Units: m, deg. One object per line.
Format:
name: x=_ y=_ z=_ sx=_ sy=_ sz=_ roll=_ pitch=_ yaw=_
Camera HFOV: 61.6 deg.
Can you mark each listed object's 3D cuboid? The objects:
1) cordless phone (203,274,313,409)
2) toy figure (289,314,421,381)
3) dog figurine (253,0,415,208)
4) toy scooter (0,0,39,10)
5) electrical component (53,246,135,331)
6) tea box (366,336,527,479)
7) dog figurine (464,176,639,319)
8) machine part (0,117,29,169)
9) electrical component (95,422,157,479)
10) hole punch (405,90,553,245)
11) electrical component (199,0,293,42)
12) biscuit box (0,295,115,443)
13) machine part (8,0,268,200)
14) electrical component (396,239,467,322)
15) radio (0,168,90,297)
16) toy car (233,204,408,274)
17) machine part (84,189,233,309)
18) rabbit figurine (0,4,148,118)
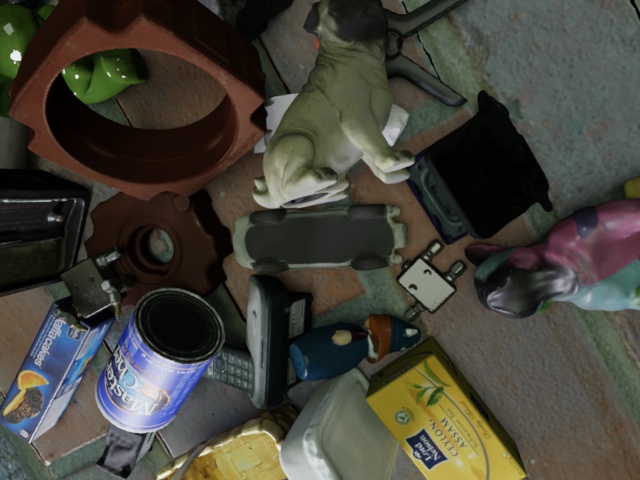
cordless phone: x=-0.107 y=0.108 z=0.649 sx=0.184 sy=0.088 sz=0.146 roll=9 pitch=102 yaw=29
toy figure: x=0.044 y=0.115 z=0.604 sx=0.154 sy=0.064 sz=0.057 roll=-11 pitch=83 yaw=-25
dog figurine: x=-0.002 y=-0.138 z=0.526 sx=0.172 sy=0.121 sz=0.190 roll=-16 pitch=85 yaw=-5
toy scooter: x=-0.319 y=-0.355 z=0.607 sx=0.184 sy=0.075 sz=0.135 roll=-20 pitch=94 yaw=18
electrical component: x=-0.264 y=0.060 z=0.628 sx=0.102 sy=0.045 sz=0.078 roll=-21 pitch=97 yaw=17
tea box: x=0.142 y=0.209 z=0.616 sx=0.098 sy=0.068 sz=0.169 roll=-39 pitch=92 yaw=14
dog figurine: x=0.263 y=0.015 z=0.547 sx=0.219 sy=0.191 sz=0.108 roll=-17 pitch=101 yaw=48
machine part: x=-0.404 y=-0.110 z=0.663 sx=0.079 sy=0.079 sz=0.243 roll=12 pitch=103 yaw=9
electrical component: x=-0.235 y=0.236 z=0.690 sx=0.048 sy=0.075 sz=0.119 roll=24 pitch=107 yaw=6
hole punch: x=0.159 y=-0.064 z=0.565 sx=0.116 sy=0.092 sz=0.142 roll=-33 pitch=90 yaw=-16
electrical component: x=-0.073 y=-0.260 z=0.543 sx=0.058 sy=0.134 sz=0.115 roll=38 pitch=62 yaw=5
biscuit box: x=-0.348 y=0.166 z=0.707 sx=0.063 sy=0.059 sz=0.202 roll=33 pitch=104 yaw=4
machine part: x=-0.168 y=-0.140 z=0.521 sx=0.201 sy=0.201 sz=0.087 roll=-33 pitch=51 yaw=29
electrical component: x=0.120 y=0.049 z=0.616 sx=0.063 sy=0.021 sz=0.094 roll=41 pitch=105 yaw=2
radio: x=-0.358 y=-0.010 z=0.595 sx=0.073 sy=0.229 sz=0.131 roll=20 pitch=98 yaw=6
toy car: x=-0.001 y=-0.002 z=0.615 sx=0.202 sy=0.056 sz=0.073 roll=-3 pitch=93 yaw=10
machine part: x=-0.197 y=0.009 z=0.654 sx=0.180 sy=0.056 sz=0.179 roll=2 pitch=101 yaw=11
rabbit figurine: x=-0.302 y=-0.207 z=0.577 sx=0.159 sy=0.170 sz=0.121 roll=-20 pitch=94 yaw=13
